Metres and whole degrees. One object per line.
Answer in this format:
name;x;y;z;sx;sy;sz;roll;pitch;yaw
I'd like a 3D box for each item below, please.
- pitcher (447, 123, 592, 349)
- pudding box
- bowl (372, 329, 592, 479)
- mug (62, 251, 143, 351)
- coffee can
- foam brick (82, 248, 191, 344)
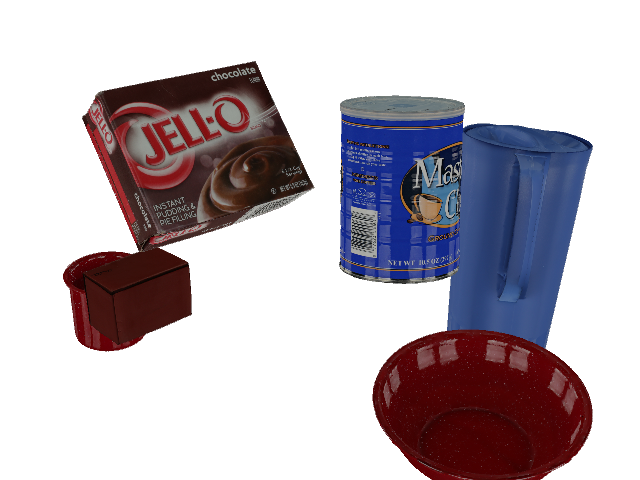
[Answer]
pitcher;0.200;0.005;1.120;0.148;0.243;0.145;-9;22;-39
pudding box;-0.072;-0.052;0.632;0.113;0.090;0.039;-18;-10;-37
bowl;0.119;0.138;0.804;0.162;0.055;0.162;0;36;0
mug;-0.245;0.066;1.199;0.117;0.081;0.093;24;36;35
coffee can;0.067;-0.045;0.892;0.103;0.140;0.103;0;15;0
foam brick;-0.158;0.046;0.924;0.078;0.051;0.053;-22;30;-34
